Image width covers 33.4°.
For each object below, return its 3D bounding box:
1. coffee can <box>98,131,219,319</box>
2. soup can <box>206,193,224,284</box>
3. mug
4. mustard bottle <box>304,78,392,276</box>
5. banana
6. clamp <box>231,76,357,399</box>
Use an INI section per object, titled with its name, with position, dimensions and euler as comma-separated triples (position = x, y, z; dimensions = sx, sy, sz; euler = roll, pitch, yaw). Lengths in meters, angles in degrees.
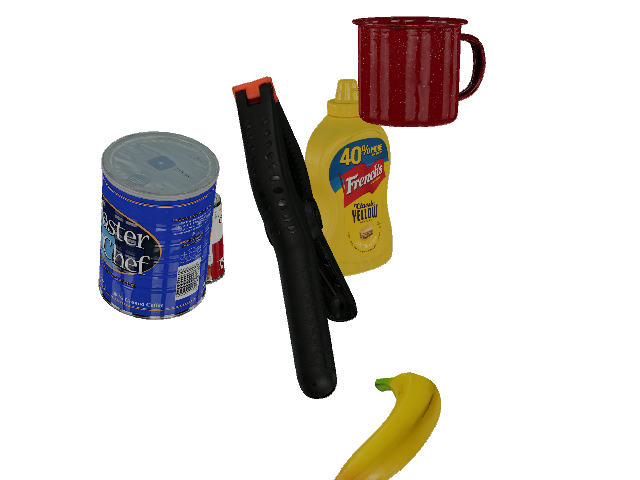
[coffee can]
position = -0.149, -0.014, 0.974
dimensions = 0.102, 0.140, 0.103
euler = 7, 36, -5
[soup can]
position = -0.154, -0.005, 1.313
dimensions = 0.068, 0.102, 0.068
euler = 0, 26, 0
[mug]
position = 0.082, -0.139, 0.869
dimensions = 0.117, 0.081, 0.093
euler = -8, 17, -25
[mustard bottle]
position = 0.028, -0.064, 1.065
dimensions = 0.096, 0.192, 0.058
euler = -14, 21, -36
[banana]
position = 0.062, 0.152, 0.867
dimensions = 0.070, 0.037, 0.197
euler = -31, 6, 21
[clamp]
position = -0.016, -0.009, 0.748
dimensions = 0.036, 0.210, 0.164
euler = -15, 5, 10
